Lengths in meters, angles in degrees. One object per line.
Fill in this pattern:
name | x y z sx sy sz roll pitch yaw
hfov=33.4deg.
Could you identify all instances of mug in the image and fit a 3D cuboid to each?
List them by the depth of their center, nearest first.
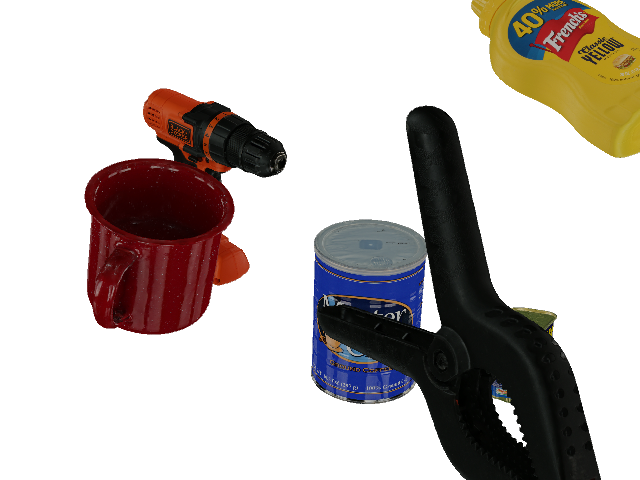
mug | -0.110 0.012 0.677 0.093 0.082 0.117 19 36 8

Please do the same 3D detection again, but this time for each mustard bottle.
mustard bottle | 0.189 -0.143 0.822 0.096 0.058 0.192 -34 54 -20

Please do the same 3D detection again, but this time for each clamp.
clamp | 0.073 0.046 0.527 0.036 0.165 0.210 -9 43 -31

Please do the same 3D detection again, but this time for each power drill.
power drill | -0.110 -0.051 1.107 0.185 0.188 0.057 28 37 34

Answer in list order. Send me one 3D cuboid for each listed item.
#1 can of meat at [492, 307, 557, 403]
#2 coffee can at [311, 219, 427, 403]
can of meat | 0.224 0.127 1.184 0.058 0.084 0.102 7 12 24
coffee can | 0.043 0.065 0.990 0.103 0.140 0.103 1 26 -1
